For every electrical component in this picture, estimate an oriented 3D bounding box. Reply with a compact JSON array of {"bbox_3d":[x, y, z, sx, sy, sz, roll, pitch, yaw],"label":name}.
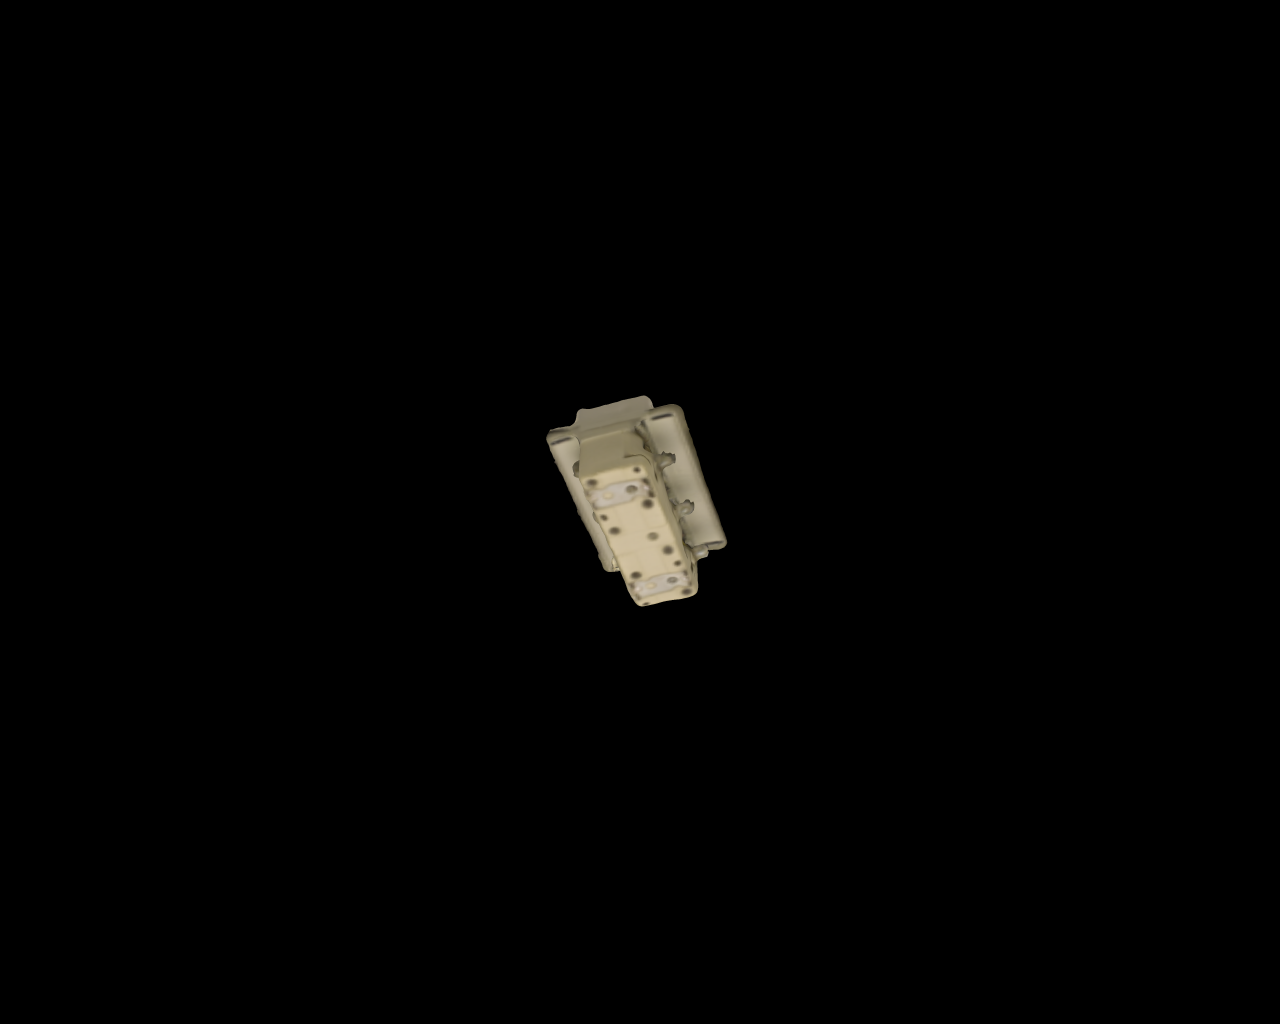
[{"bbox_3d":[0.001,-0.003,0.650,0.079,0.063,0.121,-11,-47,11],"label":"electrical component"}]
